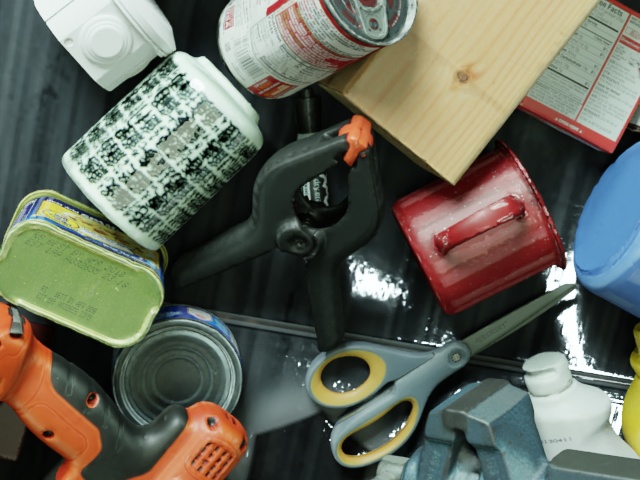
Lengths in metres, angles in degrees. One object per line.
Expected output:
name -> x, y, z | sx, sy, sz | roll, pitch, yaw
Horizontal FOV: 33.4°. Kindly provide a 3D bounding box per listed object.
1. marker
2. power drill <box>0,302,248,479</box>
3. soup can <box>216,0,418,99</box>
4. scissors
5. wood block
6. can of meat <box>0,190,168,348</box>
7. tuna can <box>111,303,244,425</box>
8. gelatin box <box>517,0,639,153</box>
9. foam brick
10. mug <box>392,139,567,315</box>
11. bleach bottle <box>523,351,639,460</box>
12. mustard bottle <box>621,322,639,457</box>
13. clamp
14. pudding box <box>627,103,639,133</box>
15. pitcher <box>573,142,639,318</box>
marker -> -0.004, -0.038, 0.688 | 0.020, 0.020, 0.121 | -7, 103, -8
power drill -> -0.161, 0.140, 0.634 | 0.187, 0.057, 0.184 | 41, 88, -27
soup can -> -0.004, -0.125, 0.599 | 0.068, 0.102, 0.068 | 11, 72, -36
scissors -> 0.073, 0.070, 0.725 | 0.202, 0.016, 0.096 | -45, 105, 2
wood block -> 0.101, -0.147, 0.645 | 0.090, 0.090, 0.206 | 37, 94, -15
can of meat -> -0.143, 0.017, 0.645 | 0.102, 0.084, 0.057 | 25, 97, -13
tuna can -> -0.093, 0.087, 0.694 | 0.086, 0.034, 0.086 | -2, 102, -9
gelatin box -> 0.176, -0.112, 0.694 | 0.073, 0.030, 0.089 | 25, 97, -12
foam brick -> -0.203, 0.090, 0.668 | 0.053, 0.051, 0.078 | 15, 99, -12
mug -> 0.097, -0.005, 0.664 | 0.081, 0.117, 0.093 | -27, 86, 3
bleach bottle -> 0.200, 0.193, 0.736 | 0.103, 0.068, 0.251 | -14, 105, 28
mustard bottle -> 0.267, 0.137, 0.748 | 0.096, 0.058, 0.191 | -29, 105, 4
clamp -> -0.004, 0.001, 0.655 | 0.120, 0.039, 0.172 | 28, 130, -19
pudding box -> 0.266, -0.109, 0.705 | 0.090, 0.039, 0.113 | 21, 96, -13
pitcher -> 0.291, 0.037, 0.689 | 0.242, 0.149, 0.145 | 24, 97, -10
